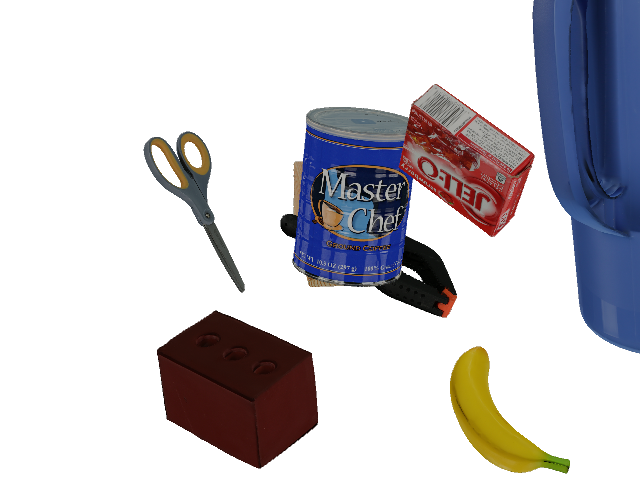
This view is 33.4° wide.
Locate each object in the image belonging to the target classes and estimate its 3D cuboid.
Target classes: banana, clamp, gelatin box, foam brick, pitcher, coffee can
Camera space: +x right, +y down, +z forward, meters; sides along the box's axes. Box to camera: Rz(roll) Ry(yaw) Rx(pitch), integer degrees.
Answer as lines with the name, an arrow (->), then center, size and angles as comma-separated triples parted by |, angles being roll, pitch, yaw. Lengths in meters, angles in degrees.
banana -> 0.157, 0.159, 0.996 | 0.069, 0.037, 0.198 | 7, 25, -20
clamp -> 0.065, 0.014, 1.211 | 0.164, 0.036, 0.210 | -17, 50, -36
gelatin box -> 0.098, -0.053, 0.732 | 0.030, 0.089, 0.073 | -41, -21, -24
foam brick -> -0.048, 0.085, 0.616 | 0.078, 0.051, 0.052 | 20, 36, 33
pitcher -> 0.181, -0.061, 0.560 | 0.149, 0.243, 0.145 | -5, 22, 5
coffee can -> 0.031, -0.042, 0.968 | 0.103, 0.140, 0.103 | 5, 19, -2

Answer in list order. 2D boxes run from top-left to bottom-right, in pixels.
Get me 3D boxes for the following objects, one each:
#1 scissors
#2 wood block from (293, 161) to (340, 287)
scissors -> -0.128, -0.044, 1.239 | 0.016, 0.201, 0.096 | -24, 19, 43
wood block -> 0.018, -0.027, 1.418 | 0.090, 0.090, 0.206 | -2, 27, -6
